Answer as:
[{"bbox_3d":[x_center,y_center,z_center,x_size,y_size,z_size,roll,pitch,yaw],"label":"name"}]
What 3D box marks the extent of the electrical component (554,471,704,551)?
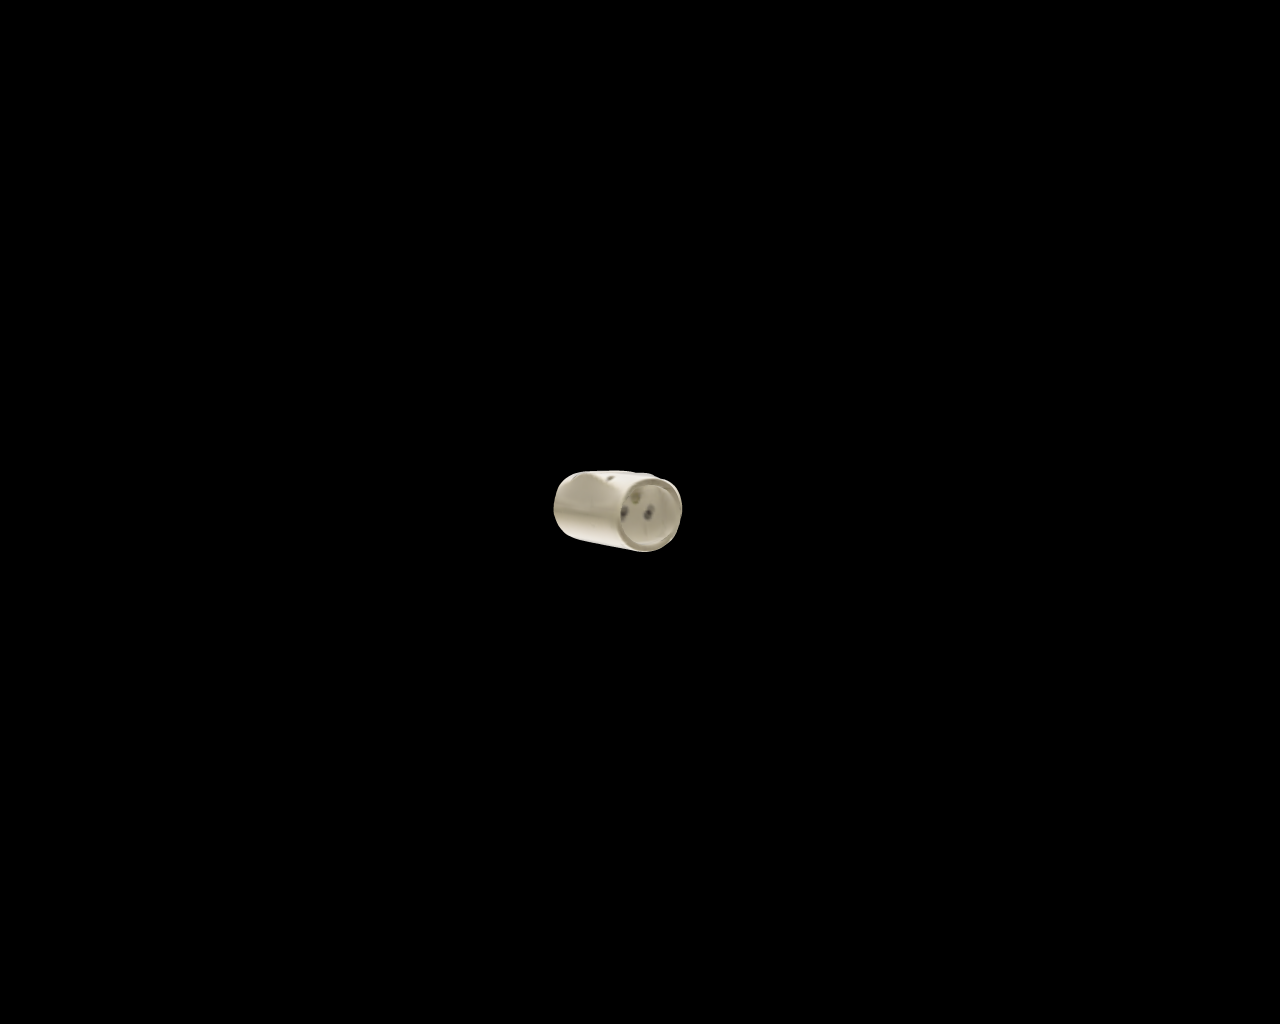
[{"bbox_3d":[0.001,-0.003,0.650,0.079,0.043,0.077,-3,6,-32],"label":"electrical component"}]
